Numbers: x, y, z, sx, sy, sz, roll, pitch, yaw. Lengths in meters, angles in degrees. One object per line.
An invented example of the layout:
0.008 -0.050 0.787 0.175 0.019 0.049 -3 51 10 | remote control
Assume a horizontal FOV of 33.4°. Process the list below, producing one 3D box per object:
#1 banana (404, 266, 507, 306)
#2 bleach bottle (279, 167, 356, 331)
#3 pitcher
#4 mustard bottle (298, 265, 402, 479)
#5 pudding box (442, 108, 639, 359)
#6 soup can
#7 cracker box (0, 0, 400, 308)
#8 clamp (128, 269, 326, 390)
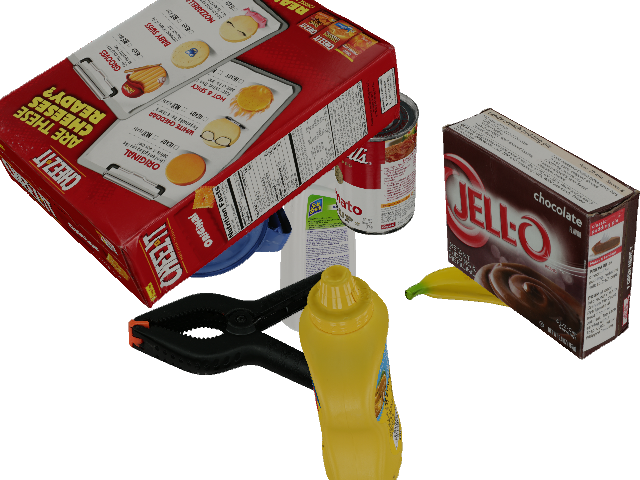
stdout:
0.190 0.058 1.105 0.198 0.037 0.069 7 40 12 | banana
0.003 -0.017 1.306 0.102 0.251 0.068 -8 20 -30 | bleach bottle
-0.131 -0.073 1.155 0.145 0.149 0.243 -21 33 -1 | pitcher
0.021 0.088 0.712 0.058 0.096 0.191 -1 -45 8 | mustard bottle
0.111 -0.006 0.556 0.039 0.090 0.114 -27 40 -24 | pudding box
0.045 -0.063 0.867 0.068 0.102 0.068 -2 43 1 | soup can
-0.080 -0.079 0.683 0.213 0.072 0.164 -39 54 -20 | cracker box
-0.066 0.090 0.964 0.209 0.036 0.164 -4 37 -11 | clamp
